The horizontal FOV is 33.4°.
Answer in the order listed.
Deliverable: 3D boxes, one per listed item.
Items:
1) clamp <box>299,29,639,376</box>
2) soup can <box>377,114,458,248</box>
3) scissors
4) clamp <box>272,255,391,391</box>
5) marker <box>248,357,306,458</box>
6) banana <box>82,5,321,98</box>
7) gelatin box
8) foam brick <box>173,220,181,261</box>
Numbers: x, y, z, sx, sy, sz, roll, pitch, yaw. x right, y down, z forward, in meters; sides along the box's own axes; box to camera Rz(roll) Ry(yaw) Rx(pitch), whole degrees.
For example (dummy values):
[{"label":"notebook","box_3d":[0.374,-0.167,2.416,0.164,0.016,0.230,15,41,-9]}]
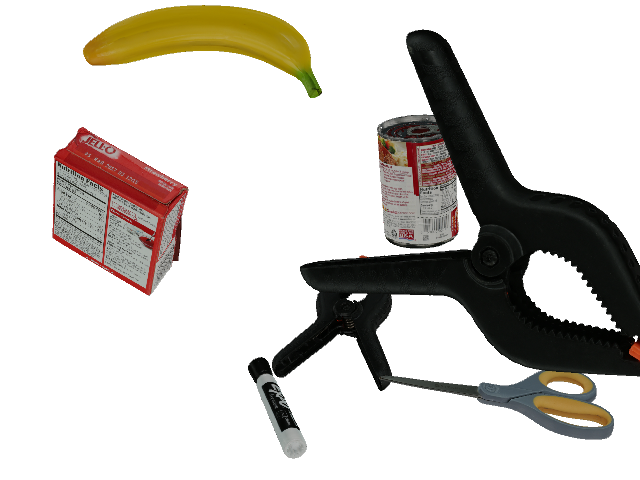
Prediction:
[{"label":"clamp","box_3d":[0.095,-0.005,0.562,0.210,0.165,0.036,29,25,25]},{"label":"soup can","box_3d":[0.087,-0.052,0.936,0.068,0.102,0.068,-5,23,2]},{"label":"scissors","box_3d":[0.160,0.128,0.946,0.202,0.016,0.096,16,28,14]},{"label":"clamp","box_3d":[0.036,0.086,1.090,0.120,0.171,0.039,16,-40,18]},{"label":"marker","box_3d":[-0.037,0.133,0.870,0.020,0.020,0.121,0,27,-19]},{"label":"banana","box_3d":[-0.093,-0.164,0.878,0.198,0.069,0.037,7,-35,2]},{"label":"gelatin box","box_3d":[-0.121,-0.016,0.634,0.073,0.030,0.089,30,-36,6]},{"label":"foam brick","box_3d":[-0.192,-0.010,1.146,0.078,0.051,0.053,-3,24,-16]}]
